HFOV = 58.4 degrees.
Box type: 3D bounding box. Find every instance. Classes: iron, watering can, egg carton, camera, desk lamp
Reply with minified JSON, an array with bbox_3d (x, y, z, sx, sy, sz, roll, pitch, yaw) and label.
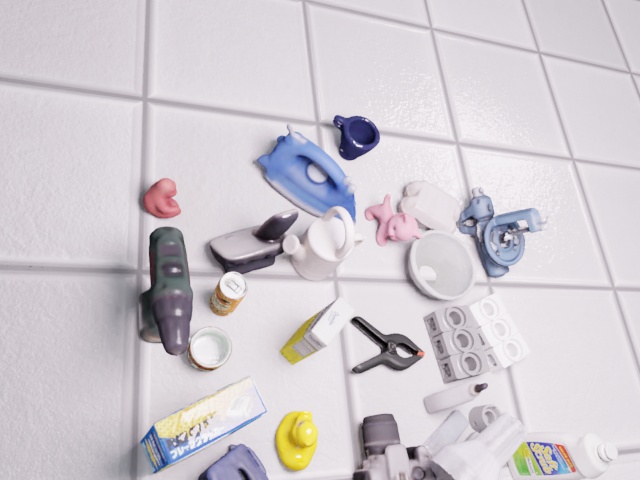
[{"bbox_3d":[0.000,-0.140,1.236,0.258,0.141,0.119,37,58,-3],"label":"iron"},{"bbox_3d":[0.011,0.006,1.139,0.173,0.193,0.101,-33,81,-31],"label":"watering can"},{"bbox_3d":[0.260,-0.072,1.355,0.150,0.069,0.107,29,58,-8],"label":"egg carton"},{"bbox_3d":[0.137,0.394,1.063,0.143,0.100,0.137,2,65,-22],"label":"camera"},{"bbox_3d":[0.273,0.395,1.053,0.204,0.213,0.118,-37,83,-32],"label":"desk lamp"}]

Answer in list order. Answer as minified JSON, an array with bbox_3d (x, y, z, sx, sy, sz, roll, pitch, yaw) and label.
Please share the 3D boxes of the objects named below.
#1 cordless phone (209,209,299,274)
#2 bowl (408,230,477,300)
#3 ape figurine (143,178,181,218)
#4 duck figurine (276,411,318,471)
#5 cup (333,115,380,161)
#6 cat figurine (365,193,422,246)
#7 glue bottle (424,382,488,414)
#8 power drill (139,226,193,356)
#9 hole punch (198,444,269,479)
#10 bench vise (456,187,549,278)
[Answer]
[{"bbox_3d":[-0.123,-0.010,1.096,0.148,0.184,0.094,-21,75,-29],"label":"cordless phone"},{"bbox_3d":[0.262,0.065,1.287,0.168,0.074,0.167,9,63,-19],"label":"bowl"},{"bbox_3d":[-0.302,-0.088,1.113,0.076,0.092,0.078,3,65,-21],"label":"ape figurine"},{"bbox_3d":[-0.032,0.354,1.019,0.078,0.086,0.104,11,62,-17],"label":"duck figurine"},{"bbox_3d":[0.070,-0.236,1.338,0.118,0.094,0.092,32,58,-6],"label":"cup"},{"bbox_3d":[0.169,-0.043,1.274,0.067,0.117,0.127,-17,74,-28],"label":"cat figurine"},{"bbox_3d":[0.276,0.302,1.122,0.078,0.173,0.037,-12,71,-27],"label":"glue bottle"},{"bbox_3d":[-0.259,0.104,0.970,0.076,0.208,0.229,-1,66,-23],"label":"power drill"},{"bbox_3d":[-0.135,0.401,0.950,0.101,0.091,0.108,-32,81,-31],"label":"hole punch"},{"bbox_3d":[0.410,-0.035,1.312,0.122,0.219,0.207,-35,82,-32],"label":"bench vise"}]
